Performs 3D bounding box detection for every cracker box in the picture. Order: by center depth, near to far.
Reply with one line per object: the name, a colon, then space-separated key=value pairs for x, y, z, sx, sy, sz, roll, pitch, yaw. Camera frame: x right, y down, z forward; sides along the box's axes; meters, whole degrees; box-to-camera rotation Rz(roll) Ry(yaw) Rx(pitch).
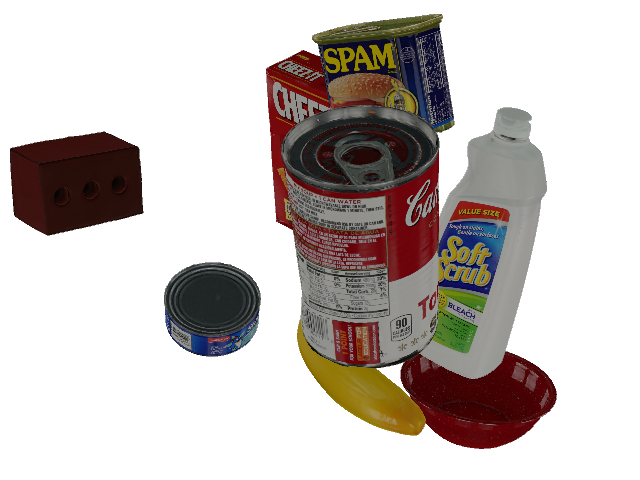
cracker box: x=0.018 y=-0.091 z=1.238 sx=0.164 sy=0.214 sz=0.072 roll=28 pitch=46 yaw=36

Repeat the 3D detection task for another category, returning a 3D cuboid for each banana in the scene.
banana: x=0.021 y=0.082 z=0.778 sx=0.069 sy=0.037 sz=0.198 roll=-6 pitch=24 yaw=-7

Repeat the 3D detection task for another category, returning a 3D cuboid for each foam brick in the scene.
foam brick: x=-0.174 y=-0.042 z=0.758 sx=0.078 sy=0.053 sz=0.051 roll=-16 pitch=28 yaw=-35

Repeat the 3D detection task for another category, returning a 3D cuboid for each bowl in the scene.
bowl: x=0.161 y=0.169 z=1.114 sx=0.162 sy=0.055 sz=0.162 roll=4 pitch=24 yaw=-2

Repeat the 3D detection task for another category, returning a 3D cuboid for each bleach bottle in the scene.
bleach bottle: x=0.141 y=-0.002 z=0.960 sx=0.103 sy=0.251 sz=0.067 roll=28 pitch=36 yaw=31

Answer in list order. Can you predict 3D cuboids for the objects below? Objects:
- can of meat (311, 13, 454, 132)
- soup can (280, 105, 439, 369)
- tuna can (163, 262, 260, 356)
can of meat: x=0.049 y=-0.122 z=0.812 sx=0.102 sy=0.084 sz=0.057 roll=4 pitch=22 yaw=42
soup can: x=0.020 y=0.000 z=0.484 sx=0.068 sy=0.102 sz=0.068 roll=-3 pitch=35 yaw=2
tuna can: x=-0.097 y=0.062 z=0.955 sx=0.086 sy=0.086 sz=0.034 roll=0 pitch=-44 yaw=-6
